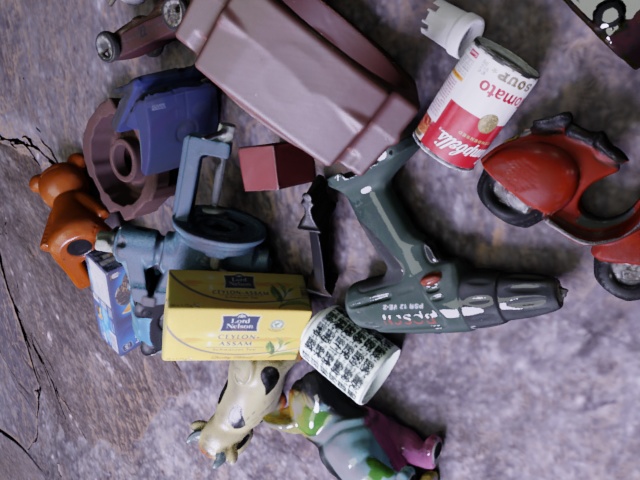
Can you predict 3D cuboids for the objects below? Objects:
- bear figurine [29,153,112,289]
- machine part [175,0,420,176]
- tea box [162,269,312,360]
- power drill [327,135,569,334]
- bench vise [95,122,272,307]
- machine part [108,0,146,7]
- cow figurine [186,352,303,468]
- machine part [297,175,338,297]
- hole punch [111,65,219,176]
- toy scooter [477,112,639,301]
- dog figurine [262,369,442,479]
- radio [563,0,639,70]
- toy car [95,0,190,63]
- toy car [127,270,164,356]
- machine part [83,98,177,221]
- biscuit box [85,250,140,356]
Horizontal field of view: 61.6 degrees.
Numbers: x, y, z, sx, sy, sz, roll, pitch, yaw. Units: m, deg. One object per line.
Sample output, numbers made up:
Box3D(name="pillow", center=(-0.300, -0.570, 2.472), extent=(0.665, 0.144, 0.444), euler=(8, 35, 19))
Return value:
Box3D(name="bear figurine", center=(-0.401, -0.039, 0.887), extent=(0.196, 0.120, 0.131), euler=(56, 176, 40))
Box3D(name="machine part", center=(-0.012, -0.159, 0.483), extent=(0.201, 0.201, 0.087), euler=(37, 116, -12))
Box3D(name="tea box", center=(-0.105, 0.094, 0.662), extent=(0.068, 0.170, 0.098), euler=(-105, 24, -47))
Box3D(name="power drill", center=(0.108, -0.001, 0.555), extent=(0.232, 0.086, 0.207), euler=(-21, 99, 40))
Box3D(name="bench vise", center=(-0.160, -0.033, 0.672), extent=(0.224, 0.129, 0.240), euler=(14, 111, -2))
Box3D(name="machine part", center=(-0.204, -0.371, 0.655), extent=(0.243, 0.079, 0.079), euler=(-28, 87, 37))
Box3D(name="cow figurine", center=(-0.105, 0.225, 0.738), extent=(0.086, 0.127, 0.194), euler=(35, 119, 26))
Box3D(name="machine part", center=(-0.001, -0.002, 0.634), extent=(0.039, 0.084, 0.138), euler=(0, 115, 8))
Box3D(name="hole punch", center=(-0.188, -0.152, 0.682), extent=(0.092, 0.142, 0.116), euler=(59, 141, 8))
Box3D(name="toy scooter", center=(0.233, -0.047, 0.449), extent=(0.184, 0.075, 0.135), euler=(38, 123, 16))
Box3D(name="dog figurine", center=(0.034, 0.265, 0.669), extent=(0.219, 0.108, 0.191), euler=(16, 116, 35))
Box3D(name="radio", center=(0.179, -0.232, 0.393), extent=(0.229, 0.131, 0.073), euler=(52, 124, 11))
Box3D(name="toy car", center=(-0.198, -0.268, 0.674), extent=(0.202, 0.089, 0.053), euler=(-6, 105, 38))
Box3D(name="toy car", center=(-0.233, 0.095, 0.814), extent=(0.103, 0.109, 0.161), euler=(56, 145, 41))
Box3D(name="machine part", center=(-0.281, -0.121, 0.800), extent=(0.180, 0.056, 0.179), euler=(12, 110, 34))
Box3D(name="biscuit box", center=(-0.321, 0.097, 0.862), extent=(0.059, 0.063, 0.202), euler=(35, 137, 25))
